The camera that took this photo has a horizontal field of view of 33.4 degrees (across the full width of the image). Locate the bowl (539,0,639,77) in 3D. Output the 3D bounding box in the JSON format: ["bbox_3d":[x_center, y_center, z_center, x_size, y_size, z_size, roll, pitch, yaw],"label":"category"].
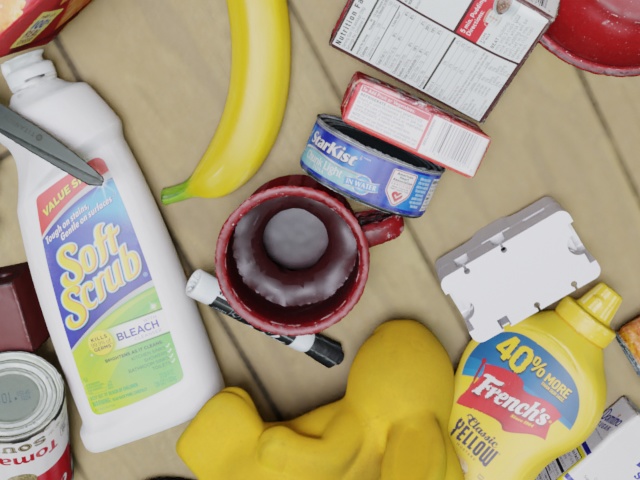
[{"bbox_3d":[0.194,-0.177,0.639,0.162,0.055,0.162,0,104,1],"label":"bowl"}]

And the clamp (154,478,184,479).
[{"bbox_3d":[-0.141,0.216,0.749,0.210,0.036,0.164,-27,99,5],"label":"clamp"}]

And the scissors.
[{"bbox_3d":[-0.223,-0.072,0.647,0.096,0.016,0.202,-42,71,-1],"label":"scissors"}]

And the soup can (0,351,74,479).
[{"bbox_3d":[-0.196,0.127,0.692,0.068,0.068,0.102,10,139,-1],"label":"soup can"}]

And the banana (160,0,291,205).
[{"bbox_3d":[-0.052,-0.108,0.671,0.069,0.037,0.198,12,103,-3],"label":"banana"}]

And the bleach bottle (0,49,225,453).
[{"bbox_3d":[-0.150,0.004,0.688,0.102,0.068,0.251,-20,100,3],"label":"bleach bottle"}]

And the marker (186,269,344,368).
[{"bbox_3d":[-0.033,0.054,0.700,0.121,0.020,0.020,30,103,-25],"label":"marker"}]

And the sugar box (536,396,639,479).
[{"bbox_3d":[0.176,0.200,0.733,0.176,0.048,0.093,-43,98,7],"label":"sugar box"}]

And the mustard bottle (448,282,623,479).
[{"bbox_3d":[0.129,0.106,0.699,0.096,0.058,0.192,43,101,24],"label":"mustard bottle"}]

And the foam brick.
[{"bbox_3d":[-0.224,0.051,0.705,0.078,0.053,0.051,-12,102,4],"label":"foam brick"}]

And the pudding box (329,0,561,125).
[{"bbox_3d":[0.073,-0.134,0.643,0.113,0.039,0.090,28,133,-3],"label":"pudding box"}]

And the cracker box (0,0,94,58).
[{"bbox_3d":[-0.114,-0.192,0.588,0.214,0.164,0.072,-38,102,10],"label":"cracker box"}]

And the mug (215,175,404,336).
[{"bbox_3d":[-0.004,0.001,0.672,0.117,0.081,0.093,-18,102,6],"label":"mug"}]

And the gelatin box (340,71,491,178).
[{"bbox_3d":[0.057,-0.073,0.658,0.089,0.073,0.030,24,102,-4],"label":"gelatin box"}]

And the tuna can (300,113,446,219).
[{"bbox_3d":[0.032,-0.046,0.658,0.086,0.086,0.034,22,104,-4],"label":"tuna can"}]
